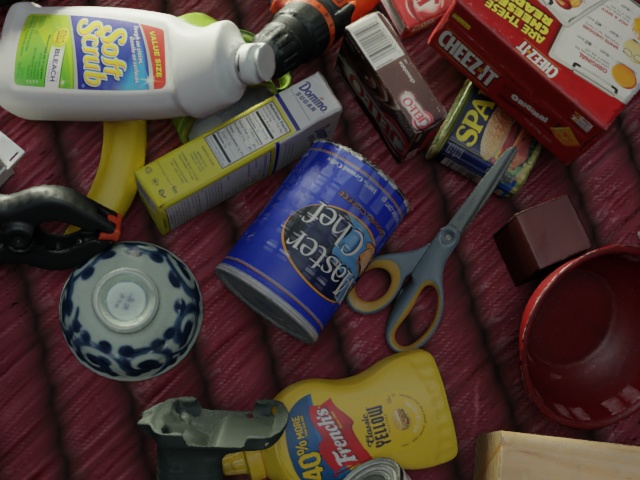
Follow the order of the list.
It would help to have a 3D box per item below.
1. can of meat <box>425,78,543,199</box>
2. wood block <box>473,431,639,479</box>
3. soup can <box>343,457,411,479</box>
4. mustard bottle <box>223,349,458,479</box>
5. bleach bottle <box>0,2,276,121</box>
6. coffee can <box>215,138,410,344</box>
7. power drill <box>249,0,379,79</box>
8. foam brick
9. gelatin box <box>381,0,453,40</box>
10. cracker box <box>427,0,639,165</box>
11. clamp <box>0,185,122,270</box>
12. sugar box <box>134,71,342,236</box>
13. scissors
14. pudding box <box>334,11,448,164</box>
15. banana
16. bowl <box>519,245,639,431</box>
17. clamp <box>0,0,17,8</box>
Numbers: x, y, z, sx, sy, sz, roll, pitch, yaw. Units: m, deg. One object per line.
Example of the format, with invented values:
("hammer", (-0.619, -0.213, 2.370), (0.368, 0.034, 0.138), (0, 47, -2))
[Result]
("can of meat", (0.155, -0.098, 0.950), (0.084, 0.057, 0.102), (29, 78, -2))
("wood block", (0.235, 0.213, 0.873), (0.206, 0.091, 0.090), (7, 77, -3))
("soup can", (0.063, 0.231, 0.846), (0.068, 0.069, 0.102), (-42, 113, -12))
("mustard bottle", (0.011, 0.159, 0.881), (0.191, 0.058, 0.096), (-15, 92, -7))
("bleach bottle", (-0.149, -0.148, 0.867), (0.251, 0.068, 0.102), (3, 77, 29))
("coffee can", (-0.006, 0.001, 0.891), (0.103, 0.103, 0.140), (36, 77, 3))
("power drill", (-0.057, -0.230, 0.927), (0.187, 0.057, 0.184), (40, 45, 5))
("foam brick", (0.191, 0.001, 0.921), (0.053, 0.078, 0.051), (-21, 79, -9))
("gelatin box", (0.090, -0.241, 0.987), (0.073, 0.030, 0.089), (-26, 81, -10))
("cracker box", (0.220, -0.189, 0.935), (0.164, 0.072, 0.213), (42, 57, 5))
("clamp", (-0.251, -0.002, 0.879), (0.171, 0.120, 0.039), (8, 42, -8))
("sugar box", (-0.069, -0.073, 0.906), (0.176, 0.093, 0.048), (-32, 83, -12))
("scissors", (0.090, -0.002, 0.921), (0.096, 0.016, 0.202), (21, 91, 8))
("pudding box", (0.060, -0.131, 0.931), (0.039, 0.090, 0.113), (-29, 81, -12))
("banana", (-0.185, -0.079, 0.926), (0.069, 0.037, 0.198), (13, 77, -2))
("bowl", (0.226, 0.075, 0.900), (0.162, 0.055, 0.162), (-6, 107, -20))
("clamp", (-0.217, -0.269, 0.912), (0.210, 0.036, 0.165), (-48, 50, -8))
